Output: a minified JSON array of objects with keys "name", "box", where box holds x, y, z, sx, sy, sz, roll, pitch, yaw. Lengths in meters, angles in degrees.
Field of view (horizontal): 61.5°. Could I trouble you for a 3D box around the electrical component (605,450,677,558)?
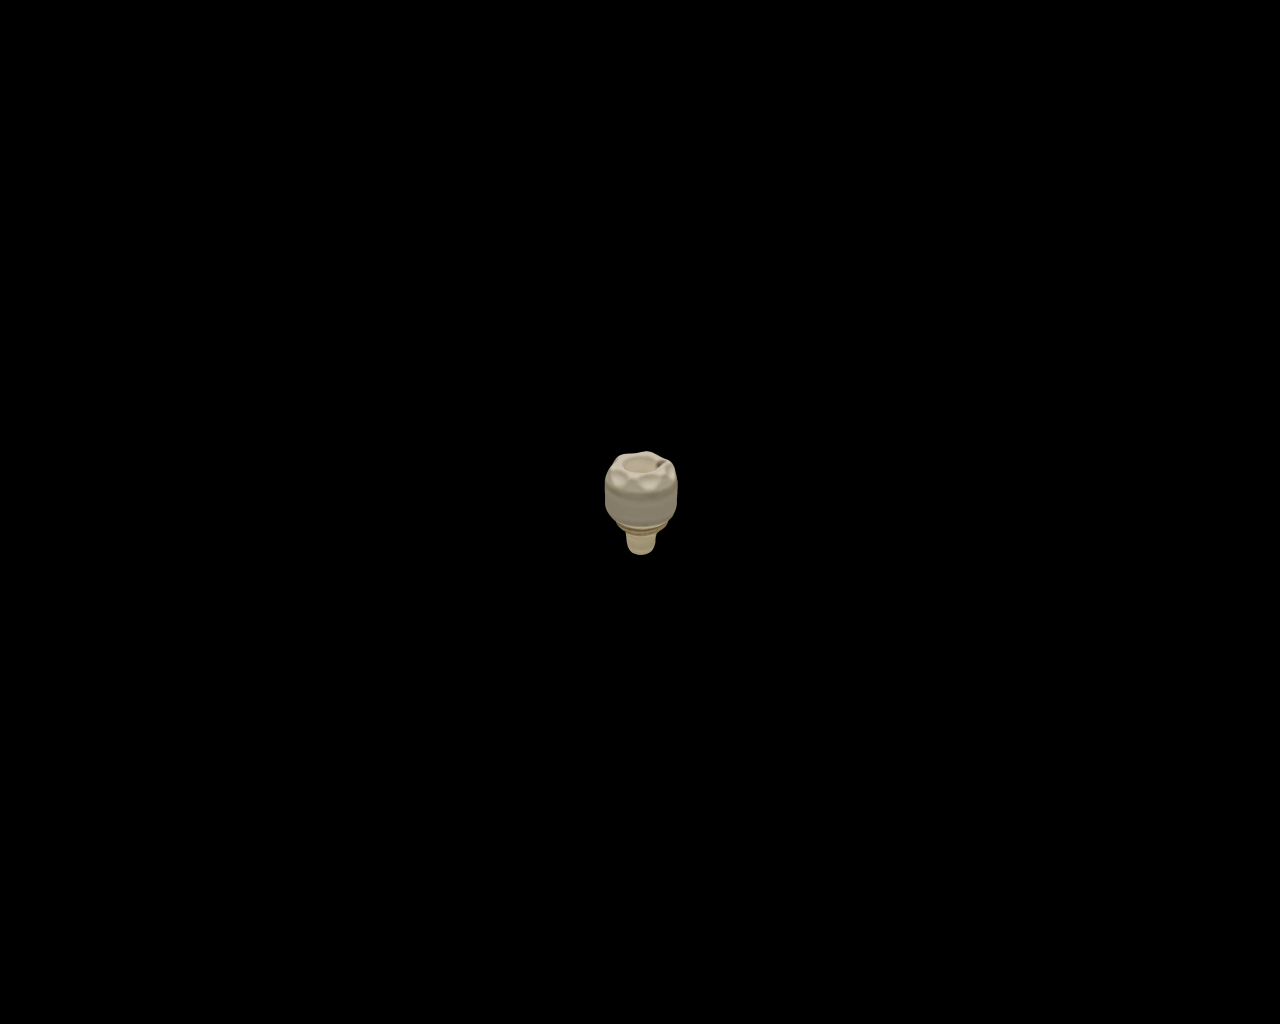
[{"name":"electrical component","box":[0.001,-0.003,0.650,0.043,0.062,0.043,0,28,0]}]
